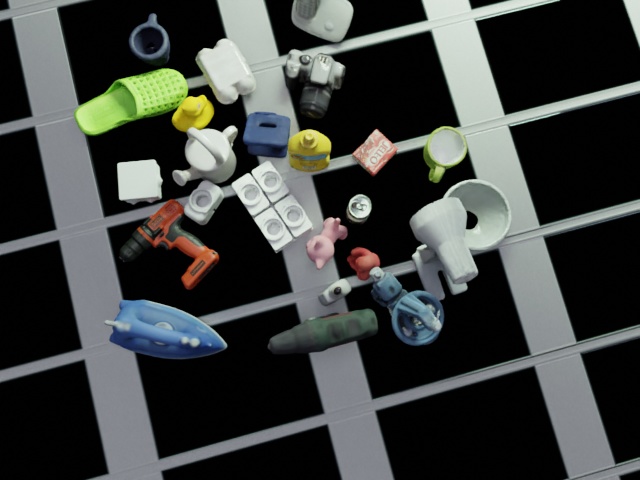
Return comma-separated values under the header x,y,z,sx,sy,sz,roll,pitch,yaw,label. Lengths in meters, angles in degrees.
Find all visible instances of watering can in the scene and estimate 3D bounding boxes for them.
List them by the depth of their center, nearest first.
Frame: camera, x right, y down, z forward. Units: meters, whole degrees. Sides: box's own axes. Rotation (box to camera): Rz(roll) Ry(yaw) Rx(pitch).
x,y,z,sx,sy,sz,roll,pitch,yaw,label
-0.253,-0.190,1.281,0.101,0.194,0.173,22,83,2,watering can

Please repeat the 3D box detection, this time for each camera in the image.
x,y,z,sx,sy,sz,roll,pitch,yaw,label
-0.021,-0.368,1.357,0.143,0.101,0.137,14,83,1,camera

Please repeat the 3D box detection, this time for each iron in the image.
x,y,z,sx,sy,sz,roll,pitch,yaw,label
-0.337,0.206,1.255,0.258,0.141,0.119,13,82,0,iron

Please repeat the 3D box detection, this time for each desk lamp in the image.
x,y,z,sx,sy,sz,roll,pitch,yaw,label
0.274,0.025,1.257,0.118,0.213,0.203,-20,83,-3,desk lamp

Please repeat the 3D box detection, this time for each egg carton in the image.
x,y,z,sx,sy,sz,roll,pitch,yaw,label
-0.223,-0.403,1.372,0.107,0.069,0.150,-30,84,-5,egg carton

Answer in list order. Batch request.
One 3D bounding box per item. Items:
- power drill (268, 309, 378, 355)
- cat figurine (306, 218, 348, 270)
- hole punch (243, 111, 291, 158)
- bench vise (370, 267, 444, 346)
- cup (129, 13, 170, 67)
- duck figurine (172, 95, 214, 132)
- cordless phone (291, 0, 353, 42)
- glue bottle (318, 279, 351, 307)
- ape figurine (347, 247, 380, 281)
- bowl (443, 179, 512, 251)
x,y,z,sx,sy,sz,roll,pitch,yaw,label
0.007,0.201,1.230,0.229,0.208,0.075,-14,83,-3,power drill
0.012,0.005,1.301,0.067,0.117,0.128,32,83,3,cat figurine
-0.125,-0.254,1.344,0.108,0.091,0.101,5,83,-1,hole punch
0.182,0.151,1.235,0.207,0.219,0.121,30,83,3,bench vise
-0.395,-0.466,1.363,0.091,0.095,0.118,4,83,-1,cup
-0.304,-0.304,1.349,0.104,0.086,0.077,-33,84,-5,duck figurine
0.007,-0.557,1.339,0.147,0.185,0.094,21,83,2,cordless phone
0.035,0.115,1.260,0.078,0.173,0.037,-34,84,-5,glue bottle
0.102,0.054,1.310,0.076,0.092,0.078,2,83,-1,ape figurine
0.355,-0.053,1.339,0.167,0.074,0.167,0,83,-1,bowl
